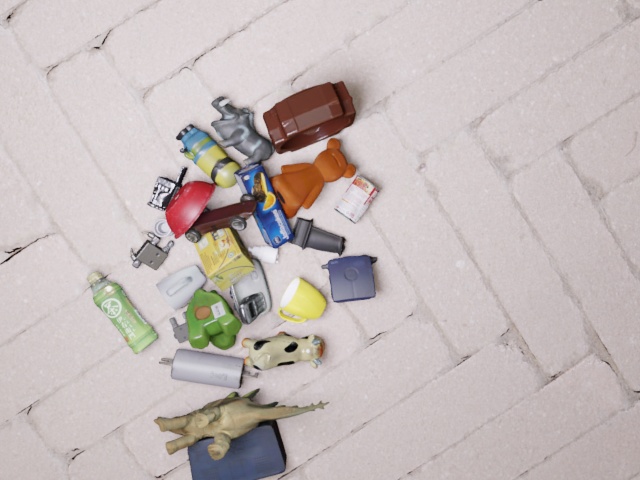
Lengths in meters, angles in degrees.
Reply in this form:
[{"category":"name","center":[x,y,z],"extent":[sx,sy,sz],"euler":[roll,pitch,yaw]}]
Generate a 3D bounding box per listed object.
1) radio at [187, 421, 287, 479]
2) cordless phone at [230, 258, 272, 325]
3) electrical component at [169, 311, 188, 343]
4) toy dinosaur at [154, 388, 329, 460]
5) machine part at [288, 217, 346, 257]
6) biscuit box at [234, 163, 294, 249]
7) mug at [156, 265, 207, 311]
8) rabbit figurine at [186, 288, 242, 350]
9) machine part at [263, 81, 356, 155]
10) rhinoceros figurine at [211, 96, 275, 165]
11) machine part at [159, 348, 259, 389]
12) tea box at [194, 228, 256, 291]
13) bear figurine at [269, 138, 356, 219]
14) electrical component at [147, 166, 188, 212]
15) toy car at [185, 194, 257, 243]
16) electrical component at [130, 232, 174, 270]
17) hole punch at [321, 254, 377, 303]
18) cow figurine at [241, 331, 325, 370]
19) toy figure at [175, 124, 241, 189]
[{"category":"radio","center":[-0.206,0.528,1.333],"extent":[0.230,0.073,0.131],"euler":[-14,92,-2]},{"category":"cordless phone","center":[-0.178,0.123,1.259],"extent":[0.089,0.184,0.146],"euler":[-15,93,4]},{"category":"electrical component","center":[-0.334,0.228,1.340],"extent":[0.063,0.021,0.094],"euler":[-26,94,0]},{"category":"toy dinosaur","center":[-0.207,0.411,1.245],"extent":[0.472,0.198,0.105],"euler":[-11,94,32]},{"category":"machine part","center":[-0.003,-0.004,1.330],"extent":[0.139,0.039,0.084],"euler":[21,87,-1]},{"category":"biscuit box","center":[-0.131,-0.080,1.278],"extent":[0.063,0.059,0.202],"euler":[-30,115,-16]},{"category":"mug","center":[-0.331,0.105,1.298],"extent":[0.107,0.109,0.081],"euler":[-38,84,-13]},{"category":"rabbit figurine","center":[-0.261,0.201,1.284],"extent":[0.121,0.170,0.159],"euler":[-32,57,-13]},{"category":"machine part","center":[-0.025,-0.279,1.234],"extent":[0.201,0.201,0.087],"euler":[-22,91,0]},{"category":"rhinoceros figurine","center":[-0.194,-0.260,1.296],"extent":[0.112,0.073,0.190],"euler":[-44,93,2]},{"category":"machine part","center":[-0.273,0.316,1.317],"extent":[0.243,0.079,0.079],"euler":[10,92,-1]},{"category":"tea box","center":[-0.229,0.026,1.261],"extent":[0.098,0.170,0.068],"euler":[-35,134,2]},{"category":"bear figurine","center":[-0.023,-0.151,1.299],"extent":[0.196,0.132,0.120],"euler":[-36,94,-18]},{"category":"electrical component","center":[-0.366,-0.129,1.297],"extent":[0.048,0.075,0.119],"euler":[23,96,-3]},{"category":"toy car","center":[-0.224,-0.047,1.232],"extent":[0.202,0.089,0.053],"euler":[-12,129,28]},{"category":"electrical component","center":[-0.419,0.028,1.321],"extent":[0.078,0.045,0.102],"euler":[31,95,-31]},{"category":"hole punch","center":[0.077,0.096,1.313],"extent":[0.142,0.092,0.115],"euler":[-8,89,3]},{"category":"cow figurine","center":[-0.077,0.265,1.292],"extent":[0.195,0.127,0.085],"euler":[-4,96,-28]},{"category":"toy figure","center":[-0.267,-0.197,1.289],"extent":[0.082,0.089,0.180],"euler":[-42,96,6]}]
